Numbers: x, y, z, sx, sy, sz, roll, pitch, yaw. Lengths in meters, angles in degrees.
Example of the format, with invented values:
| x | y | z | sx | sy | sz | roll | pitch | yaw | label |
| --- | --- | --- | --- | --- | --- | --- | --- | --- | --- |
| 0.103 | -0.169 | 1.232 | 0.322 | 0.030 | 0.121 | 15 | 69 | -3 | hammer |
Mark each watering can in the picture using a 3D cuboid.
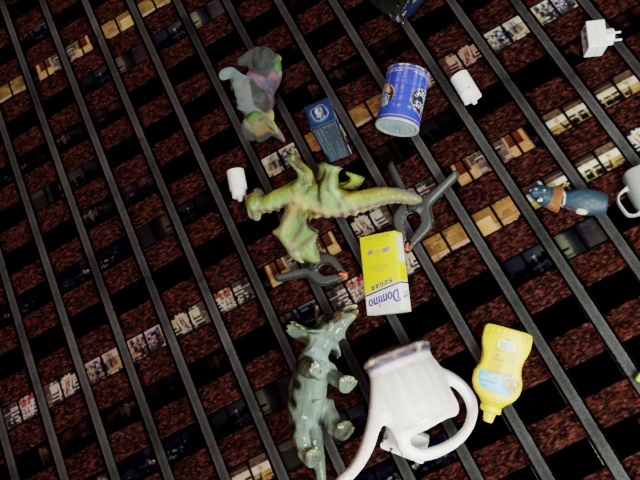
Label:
| x | y | z | sx | sy | sz | roll | pitch | yaw | label |
| --- | --- | --- | --- | --- | --- | --- | --- | --- | --- |
| 0.153 | 0.325 | 1.013 | 0.349 | 0.228 | 0.102 | -11 | -29 | -25 | watering can |

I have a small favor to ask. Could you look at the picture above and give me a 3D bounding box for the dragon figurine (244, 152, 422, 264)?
| x | y | z | sx | sy | sz | roll | pitch | yaw | label |
| --- | --- | --- | --- | --- | --- | --- | --- | --- | --- |
| 0.004 | -0.060 | 1.187 | 0.412 | 0.243 | 0.121 | 21 | 0 | 19 | dragon figurine |
